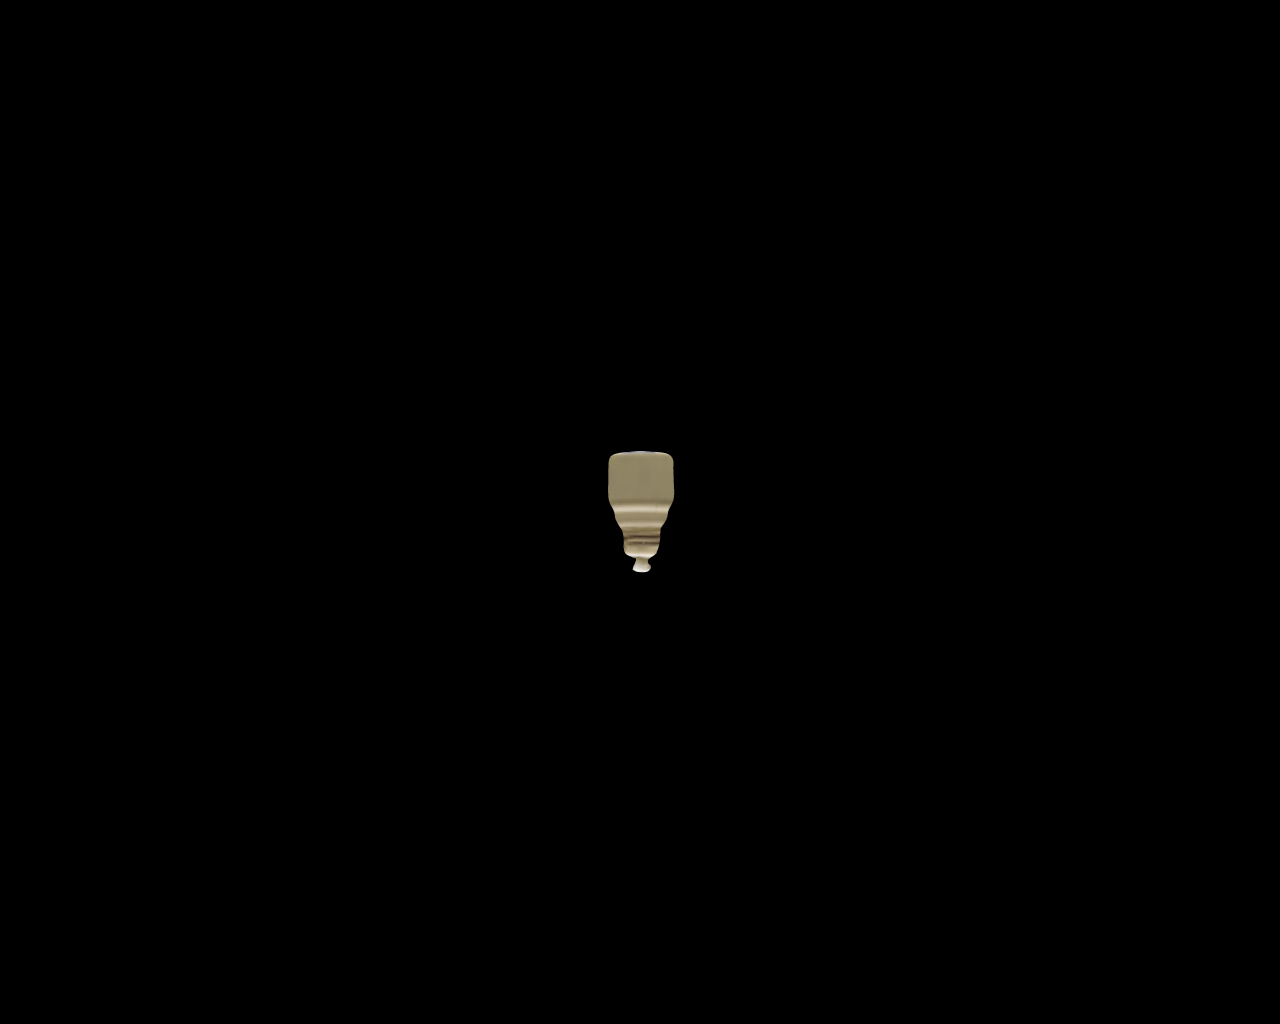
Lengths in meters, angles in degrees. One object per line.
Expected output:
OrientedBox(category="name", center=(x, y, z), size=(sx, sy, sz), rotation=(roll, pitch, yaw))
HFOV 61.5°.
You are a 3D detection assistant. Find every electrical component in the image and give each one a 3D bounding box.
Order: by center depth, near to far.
OrientedBox(category="electrical component", center=(0.001, -0.003, 0.650), size=(0.040, 0.078, 0.040), rotation=(0, -3, 0))
